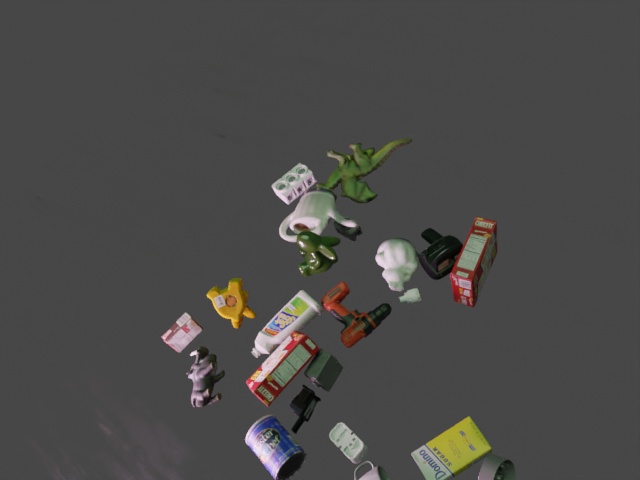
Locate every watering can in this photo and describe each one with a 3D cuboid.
[{"bbox_3d":[0.006,-0.092,1.823,0.346,0.102,0.229,-10,45,34],"label":"watering can"}]

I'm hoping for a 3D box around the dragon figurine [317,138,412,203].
[{"bbox_3d":[0.160,-0.245,1.940,0.409,0.120,0.247,-12,67,14],"label":"dragon figurine"}]

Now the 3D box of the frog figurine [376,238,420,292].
[{"bbox_3d":[0.239,0.076,1.626,0.138,0.119,0.163,20,50,11],"label":"frog figurine"}]
